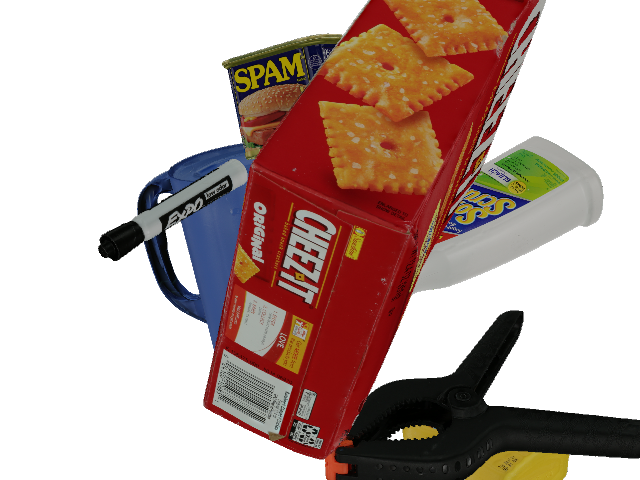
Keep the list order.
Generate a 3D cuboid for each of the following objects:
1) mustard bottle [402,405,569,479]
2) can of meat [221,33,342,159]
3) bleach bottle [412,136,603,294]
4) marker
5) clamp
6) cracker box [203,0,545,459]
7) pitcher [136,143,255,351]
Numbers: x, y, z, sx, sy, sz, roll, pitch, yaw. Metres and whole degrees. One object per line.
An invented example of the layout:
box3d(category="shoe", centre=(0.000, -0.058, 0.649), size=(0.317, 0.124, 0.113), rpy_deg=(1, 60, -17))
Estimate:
box3d(category="mustard bottle", centre=(0.137, 0.187, 1.028), size=(0.096, 0.058, 0.192), rpy_deg=(-14, 25, -38))
box3d(category="can of meat", centre=(-0.024, -0.117, 0.879), size=(0.102, 0.084, 0.057), rpy_deg=(-10, 3, 32))
box3d(category="bleach bottle", centre=(0.129, -0.004, 0.966), size=(0.250, 0.068, 0.103), rpy_deg=(-29, 45, -19))
box3d(category="marker", centre=(-0.095, -0.020, 0.695), size=(0.020, 0.020, 0.120), rpy_deg=(0, 27, 47))
box3d(category="clamp", centre=(0.096, 0.113, 0.725), size=(0.209, 0.036, 0.165), rpy_deg=(-12, 30, -14))
box3d(category="cracker box", centre=(0.031, -0.029, 0.493), size=(0.072, 0.164, 0.213), rpy_deg=(25, 48, 9))
box3d(category="pitcher", centre=(-0.072, 0.032, 1.038), size=(0.144, 0.243, 0.149), rpy_deg=(-21, 22, -33))
